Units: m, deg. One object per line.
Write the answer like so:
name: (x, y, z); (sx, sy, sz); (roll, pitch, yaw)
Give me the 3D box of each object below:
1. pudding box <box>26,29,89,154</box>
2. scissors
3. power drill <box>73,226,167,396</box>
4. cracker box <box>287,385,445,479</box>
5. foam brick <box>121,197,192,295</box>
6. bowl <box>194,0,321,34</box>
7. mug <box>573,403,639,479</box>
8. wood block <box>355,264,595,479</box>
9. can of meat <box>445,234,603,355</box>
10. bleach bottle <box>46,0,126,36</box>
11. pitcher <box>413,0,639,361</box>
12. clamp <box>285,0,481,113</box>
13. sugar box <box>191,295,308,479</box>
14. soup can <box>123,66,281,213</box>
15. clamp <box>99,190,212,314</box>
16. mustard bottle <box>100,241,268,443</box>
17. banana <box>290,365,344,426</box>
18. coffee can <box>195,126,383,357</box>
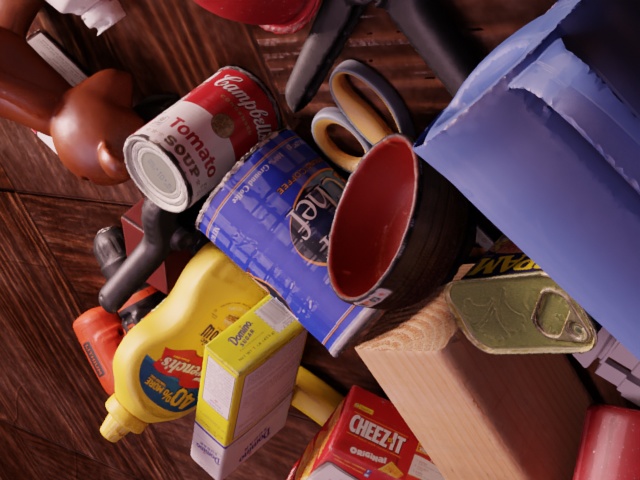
pudding box: (-0.233, -0.121, 0.969); (0.113, 0.039, 0.090); (42, 146, 4)
scissors: (0.064, -0.033, 0.741); (0.201, 0.016, 0.096); (54, 144, -9)
power drill: (-0.205, 0.088, 1.128); (0.184, 0.057, 0.188); (63, 150, 3)
cracker box: (0.062, 0.226, 0.936); (0.164, 0.072, 0.214); (25, 146, -1)
foam brick: (-0.144, 0.001, 0.984); (0.053, 0.051, 0.078); (32, 145, 21)
bowl: (-0.061, -0.195, 0.636); (0.162, 0.055, 0.162); (42, 144, 40)
mug: (0.212, 0.155, 0.700); (0.093, 0.081, 0.117); (9, 172, 26)
wood block: (0.129, 0.124, 0.753); (0.090, 0.090, 0.206); (-6, 123, 53)
can of meat: (0.141, 0.022, 0.649); (0.102, 0.083, 0.057); (-10, 117, 53)
bleach bottle: (-0.227, -0.266, 0.788); (0.250, 0.068, 0.103); (54, 149, -15)
pitcher: (0.173, -0.009, 0.534); (0.243, 0.149, 0.145); (46, 142, -3)
clamp: (0.026, -0.152, 0.636); (0.165, 0.036, 0.210); (6, 128, 35)
sugar box: (-0.062, 0.128, 0.919); (0.048, 0.093, 0.176); (40, 142, 18)
soup can: (-0.087, -0.075, 0.791); (0.069, 0.102, 0.068); (30, 144, 25)
clamp: (-0.128, -0.004, 0.903); (0.039, 0.120, 0.172); (44, 140, 32)
mustard bottle: (-0.121, 0.098, 0.922); (0.096, 0.191, 0.058); (41, -178, -41)
banana: (-0.013, 0.146, 1.007); (0.198, 0.037, 0.069); (28, 162, 29)
coffee can: (-0.005, 0.001, 0.777); (0.140, 0.102, 0.103); (43, 147, 7)
